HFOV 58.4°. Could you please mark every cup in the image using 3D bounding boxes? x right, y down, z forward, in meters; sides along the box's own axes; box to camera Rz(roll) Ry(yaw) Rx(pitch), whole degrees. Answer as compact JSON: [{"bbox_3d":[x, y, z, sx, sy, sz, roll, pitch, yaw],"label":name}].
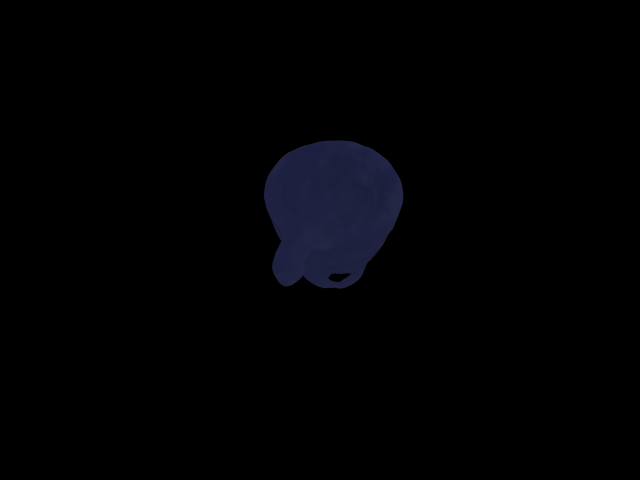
[{"bbox_3d":[0.004,0.001,0.400,0.091,0.095,0.118,21,54,16],"label":"cup"}]
